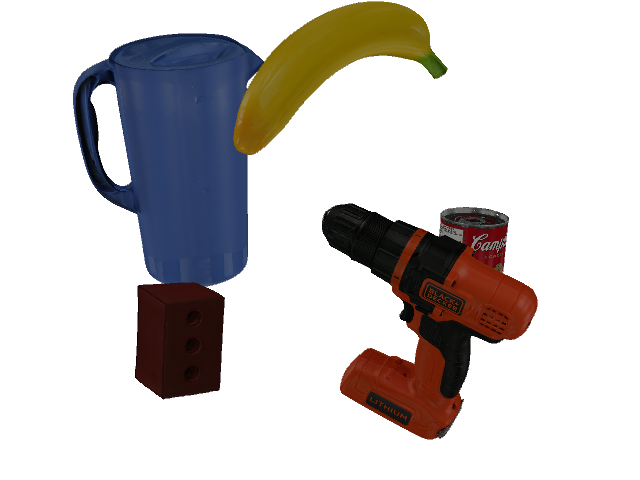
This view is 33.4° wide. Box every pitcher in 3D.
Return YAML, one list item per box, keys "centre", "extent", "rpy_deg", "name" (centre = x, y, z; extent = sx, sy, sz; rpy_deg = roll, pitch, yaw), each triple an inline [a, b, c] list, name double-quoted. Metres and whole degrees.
- centre: [-0.144, -0.078, 1.073]
  extent: [0.149, 0.243, 0.144]
  rpy_deg: [12, 28, 26]
  name: "pitcher"

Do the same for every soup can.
- centre: [0.150, 0.024, 1.070]
  extent: [0.068, 0.102, 0.068]
  rpy_deg: [2, 16, -1]
  name: "soup can"

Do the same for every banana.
- centre: [0.013, -0.119, 0.714]
  extent: [0.197, 0.069, 0.037]
  rpy_deg: [-26, 4, -35]
  name: "banana"

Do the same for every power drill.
- centre: [0.071, 0.070, 0.890]
  extent: [0.184, 0.188, 0.057]
  rpy_deg: [28, 46, 15]
  name: "power drill"

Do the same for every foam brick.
- centre: [-0.110, 0.076, 0.832]
  extent: [0.052, 0.078, 0.051]
  rpy_deg: [-4, 14, -33]
  name: "foam brick"
